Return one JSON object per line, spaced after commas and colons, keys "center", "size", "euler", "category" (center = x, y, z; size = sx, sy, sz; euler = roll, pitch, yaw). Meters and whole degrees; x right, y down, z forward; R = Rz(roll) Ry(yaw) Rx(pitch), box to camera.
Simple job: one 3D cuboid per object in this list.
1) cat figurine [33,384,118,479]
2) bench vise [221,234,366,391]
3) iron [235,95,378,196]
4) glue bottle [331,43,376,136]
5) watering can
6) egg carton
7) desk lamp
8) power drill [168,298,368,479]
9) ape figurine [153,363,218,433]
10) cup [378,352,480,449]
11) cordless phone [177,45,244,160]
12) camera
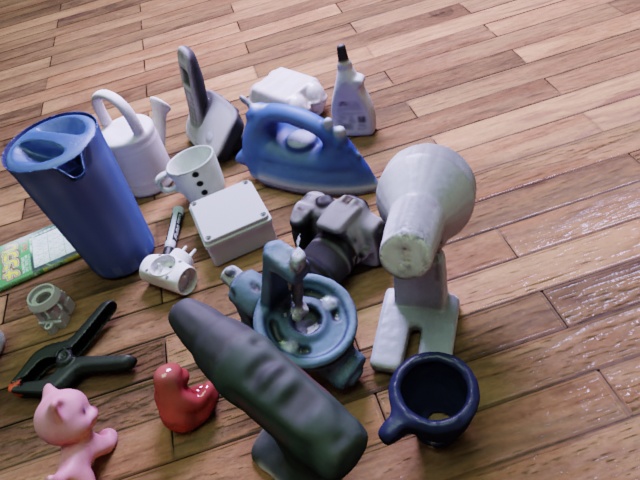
{"center": [-0.287, 0.228, 0.651], "size": [0.067, 0.118, 0.127], "euler": [-14, 45, 1], "category": "cat figurine"}
{"center": [-0.053, 0.074, 0.667], "size": [0.206, 0.220, 0.121], "euler": [10, 50, 23], "category": "bench vise"}
{"center": [-0.023, -0.163, 0.943], "size": [0.257, 0.142, 0.119], "euler": [16, 53, 27], "category": "iron"}
{"center": [0.051, -0.261, 0.996], "size": [0.078, 0.173, 0.037], "euler": [4, 48, 18], "category": "glue bottle"}
{"center": [-0.331, -0.183, 1.003], "size": [0.100, 0.194, 0.173], "euler": [2, 48, 16], "category": "watering can"}
{"center": [-0.062, -0.277, 1.114], "size": [0.149, 0.069, 0.107], "euler": [27, 58, 33], "category": "egg carton"}
{"center": [0.119, 0.022, 0.679], "size": [0.117, 0.214, 0.203], "euler": [3, 48, 17], "category": "desk lamp"}
{"center": [-0.048, 0.172, 0.580], "size": [0.228, 0.209, 0.076], "euler": [26, 58, 33], "category": "power drill"}
{"center": [-0.168, 0.181, 0.684], "size": [0.077, 0.092, 0.076], "euler": [16, 53, 27], "category": "ape figurine"}
{"center": [0.112, 0.188, 0.605], "size": [0.118, 0.095, 0.091], "euler": [-35, 49, -19], "category": "cup"}
{"center": [-0.208, -0.250, 1.043], "size": [0.094, 0.185, 0.147], "euler": [-35, 49, -19], "category": "cordless phone"}
{"center": [0.007, 0.003, 0.805], "size": [0.142, 0.101, 0.137], "euler": [21, 55, 30], "category": "camera"}
